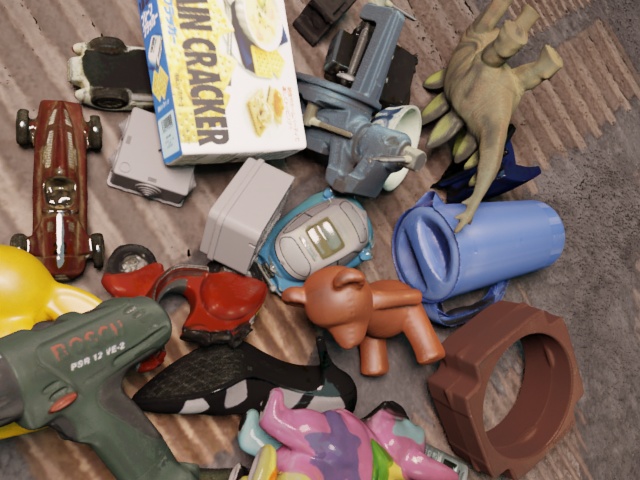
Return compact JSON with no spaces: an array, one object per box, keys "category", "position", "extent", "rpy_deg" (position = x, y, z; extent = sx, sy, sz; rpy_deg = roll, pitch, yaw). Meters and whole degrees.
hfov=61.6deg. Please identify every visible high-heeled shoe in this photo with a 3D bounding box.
[{"category":"high-heeled shoe","position":[-0.078,0.190,0.629],"extent":[0.249,0.086,0.145],"rpy_deg":[-13,120,-9]}]

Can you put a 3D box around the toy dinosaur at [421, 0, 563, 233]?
[{"category":"toy dinosaur","position":[0.230,-0.209,0.756],"extent":[0.105,0.198,0.471],"rpy_deg":[30,44,-14]}]

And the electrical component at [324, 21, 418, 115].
[{"category":"electrical component","position":[0.072,-0.246,0.784],"extent":[0.134,0.058,0.115],"rpy_deg":[20,69,-22]}]

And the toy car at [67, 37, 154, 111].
[{"category":"toy car","position":[-0.192,-0.192,0.644],"extent":[0.202,0.056,0.073],"rpy_deg":[-3,87,-26]}]

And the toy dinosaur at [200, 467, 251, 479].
[{"category":"toy dinosaur","position":[-0.163,0.309,0.523],"extent":[0.405,0.131,0.192],"rpy_deg":[-41,99,-33]}]

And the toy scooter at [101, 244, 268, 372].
[{"category":"toy scooter","position":[-0.145,0.079,0.587],"extent":[0.184,0.075,0.135],"rpy_deg":[9,58,-24]}]

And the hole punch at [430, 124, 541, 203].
[{"category":"hole punch","position":[0.252,-0.097,0.804],"extent":[0.116,0.142,0.092],"rpy_deg":[-44,104,-38]}]

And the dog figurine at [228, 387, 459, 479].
[{"category":"dog figurine","position":[0.025,0.240,0.533],"extent":[0.219,0.108,0.192],"rpy_deg":[21,44,-12]}]

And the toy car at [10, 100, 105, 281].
[{"category":"toy car","position":[-0.278,-0.057,0.575],"extent":[0.089,0.053,0.202],"rpy_deg":[1,80,-23]}]

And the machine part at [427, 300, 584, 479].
[{"category":"machine part","position":[0.256,0.200,0.739],"extent":[0.201,0.087,0.200],"rpy_deg":[-31,109,-24]}]

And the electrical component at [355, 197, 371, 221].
[{"category":"electrical component","position":[0.042,-0.017,0.740],"extent":[0.063,0.021,0.094],"rpy_deg":[-13,85,-28]}]

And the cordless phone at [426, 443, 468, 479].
[{"category":"cordless phone","position":[0.112,0.318,0.676],"extent":[0.184,0.089,0.146],"rpy_deg":[34,66,-29]}]

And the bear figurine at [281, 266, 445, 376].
[{"category":"bear figurine","position":[0.054,0.097,0.636],"extent":[0.195,0.120,0.132],"rpy_deg":[11,61,-60]}]

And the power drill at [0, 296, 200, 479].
[{"category":"power drill","position":[-0.202,0.164,0.444],"extent":[0.232,0.086,0.207],"rpy_deg":[-37,101,-48]}]

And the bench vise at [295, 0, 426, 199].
[{"category":"bench vise","position":[0.049,-0.180,0.654],"extent":[0.129,0.224,0.240],"rpy_deg":[10,105,-45]}]

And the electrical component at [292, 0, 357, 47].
[{"category":"electrical component","position":[0.019,-0.342,0.770],"extent":[0.047,0.075,0.119],"rpy_deg":[44,61,-13]}]

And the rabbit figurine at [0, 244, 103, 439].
[{"category":"rabbit figurine","position":[-0.280,0.087,0.500],"extent":[0.162,0.122,0.173],"rpy_deg":[-6,85,-33]}]

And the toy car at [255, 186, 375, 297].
[{"category":"toy car","position":[-0.001,-0.002,0.657],"extent":[0.162,0.103,0.109],"rpy_deg":[-29,89,-17]}]
